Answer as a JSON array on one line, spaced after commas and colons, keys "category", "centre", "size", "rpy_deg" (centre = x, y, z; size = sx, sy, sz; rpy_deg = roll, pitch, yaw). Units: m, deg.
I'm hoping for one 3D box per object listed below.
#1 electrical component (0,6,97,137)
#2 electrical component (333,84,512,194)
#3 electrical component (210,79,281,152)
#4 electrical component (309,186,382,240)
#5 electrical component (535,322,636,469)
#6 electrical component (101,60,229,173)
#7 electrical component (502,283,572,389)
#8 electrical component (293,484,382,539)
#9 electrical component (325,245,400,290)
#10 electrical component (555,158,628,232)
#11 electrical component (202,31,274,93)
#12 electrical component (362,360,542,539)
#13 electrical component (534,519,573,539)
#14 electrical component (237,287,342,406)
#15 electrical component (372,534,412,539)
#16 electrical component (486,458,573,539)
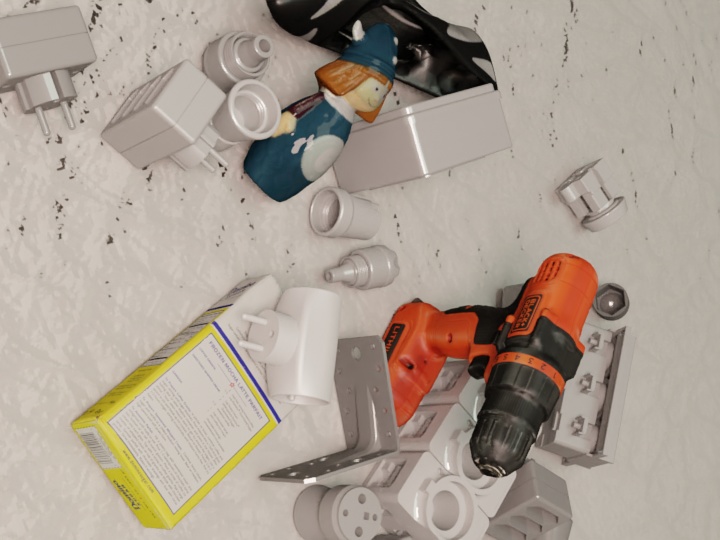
[{"category": "electrical component", "centre": [-0.212, -0.127, 0.713], "size": [0.066, 0.047, 0.076], "rpy_deg": [-22, 96, -38]}, {"category": "electrical component", "centre": [0.047, -0.105, 0.873], "size": [0.109, 0.109, 0.056], "rpy_deg": [-21, 98, -38]}, {"category": "electrical component", "centre": [-0.094, -0.110, 0.790], "size": [0.044, 0.065, 0.044], "rpy_deg": [8, 76, -37]}, {"category": "electrical component", "centre": [-0.011, -0.044, 0.861], "size": [0.046, 0.040, 0.040], "rpy_deg": [9, 76, -42]}, {"category": "electrical component", "centre": [0.205, 0.112, 0.985], "size": [0.063, 0.079, 0.121], "rpy_deg": [20, 69, -11]}, {"category": "electrical component", "centre": [-0.124, -0.095, 0.753], "size": [0.076, 0.083, 0.047], "rpy_deg": [42, 59, -25]}, {"category": "electrical component", "centre": [0.155, 0.060, 0.961], "size": [0.050, 0.056, 0.089], "rpy_deg": [19, 71, -34]}, {"category": "electrical component", "centre": [-0.017, 0.183, 0.806], "size": [0.045, 0.055, 0.045], "rpy_deg": [9, 75, -37]}, {"category": "electrical component", "centre": [0.000, 0.000, 0.865], "size": [0.061, 0.035, 0.035], "rpy_deg": [-11, 89, -36]}, {"category": "electrical component", "centre": [0.229, -0.071, 1.049], "size": [0.066, 0.048, 0.055], "rpy_deg": [-41, 99, -35]}, {"category": "electrical component", "centre": [-0.088, -0.158, 0.806], "size": [0.043, 0.062, 0.043], "rpy_deg": [8, 77, -37]}, {"category": "electrical component", "centre": [0.079, 0.156, 0.881], "size": [0.089, 0.062, 0.150], "rpy_deg": [50, 56, -20]}, {"category": "electrical component", "centre": [0.163, 0.244, 0.942], "size": [0.045, 0.045, 0.055], "rpy_deg": [15, 74, -35]}, {"category": "electrical component", "centre": [-0.052, 0.050, 0.753], "size": [0.079, 0.044, 0.077], "rpy_deg": [19, 70, -37]}, {"category": "electrical component", "centre": [0.019, 0.231, 0.812], "size": [0.066, 0.077, 0.047], "rpy_deg": [-6, 86, -38]}, {"category": "electrical component", "centre": [0.138, 0.186, 0.926], "size": [0.047, 0.066, 0.076], "rpy_deg": [34, 34, -29]}]
